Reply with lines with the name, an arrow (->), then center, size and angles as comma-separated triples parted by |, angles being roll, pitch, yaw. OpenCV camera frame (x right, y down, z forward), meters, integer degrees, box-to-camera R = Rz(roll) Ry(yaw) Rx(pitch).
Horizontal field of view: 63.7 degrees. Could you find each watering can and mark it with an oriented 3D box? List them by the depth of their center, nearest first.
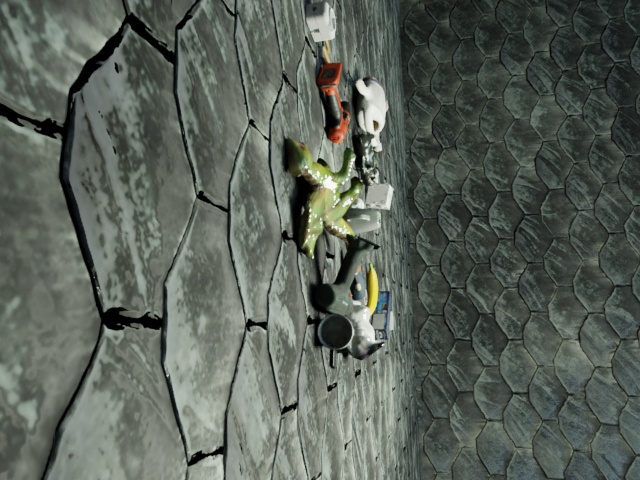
watering can -> 0.175, -0.494, 1.835 | 0.340, 0.104, 0.230 | 67, 24, -53

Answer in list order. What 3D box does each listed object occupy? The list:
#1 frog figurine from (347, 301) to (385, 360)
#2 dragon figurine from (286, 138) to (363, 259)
frog figurine -> 0.107, 0.256, 1.475 | 0.161, 0.121, 0.137 | 53, 17, 16
dragon figurine -> 0.004, -0.059, 1.173 | 0.248, 0.122, 0.401 | -52, 138, -43
